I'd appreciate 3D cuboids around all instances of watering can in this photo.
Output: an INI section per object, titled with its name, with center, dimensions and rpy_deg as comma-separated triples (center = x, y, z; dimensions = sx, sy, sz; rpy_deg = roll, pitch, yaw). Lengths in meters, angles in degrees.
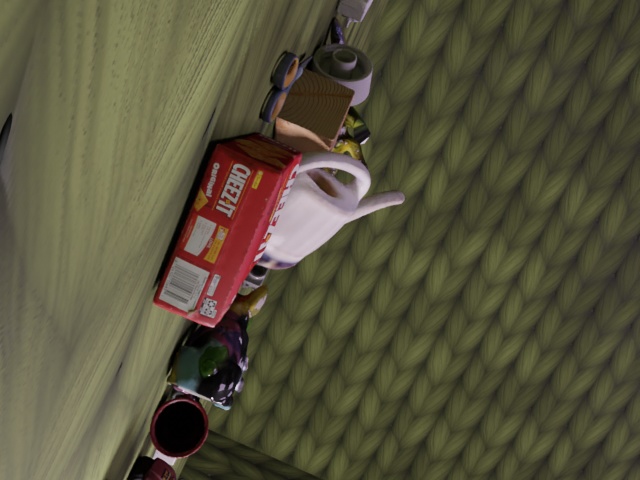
[watering can]
center = 0.003, -0.042, 0.844
dimensions = 0.222, 0.106, 0.346
rpy_deg = -42, 153, 21

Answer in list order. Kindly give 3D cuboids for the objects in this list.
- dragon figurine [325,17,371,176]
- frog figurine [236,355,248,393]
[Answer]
[dragon figurine]
center = 0.021, -0.281, 1.079
dimensions = 0.248, 0.122, 0.401
rpy_deg = -106, -166, -53
[frog figurine]
center = -0.264, 0.327, 1.249
dimensions = 0.160, 0.124, 0.135
rpy_deg = -6, 138, -49
